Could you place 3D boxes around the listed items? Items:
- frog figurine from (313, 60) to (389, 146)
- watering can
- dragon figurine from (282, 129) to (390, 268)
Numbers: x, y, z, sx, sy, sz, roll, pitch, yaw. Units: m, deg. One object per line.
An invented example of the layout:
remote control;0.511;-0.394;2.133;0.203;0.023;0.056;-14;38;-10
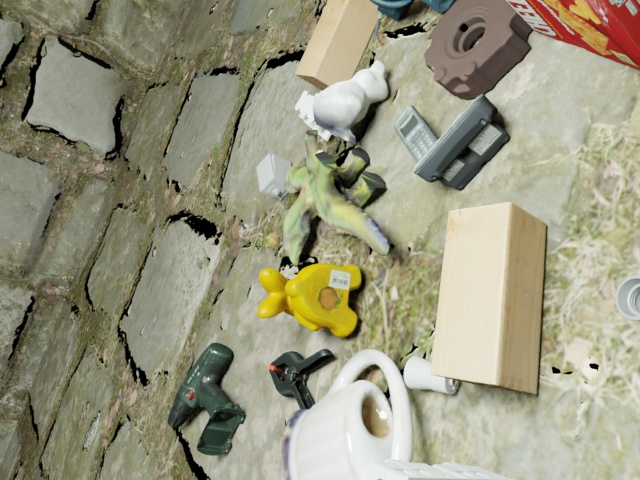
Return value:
frog figurine;0.060;-0.273;0.974;0.123;0.158;0.138;27;12;4
watering can;0.039;0.316;0.682;0.103;0.356;0.221;30;-50;-26
dragon figurine;0.003;-0.049;0.967;0.122;0.238;0.420;13;38;-25
